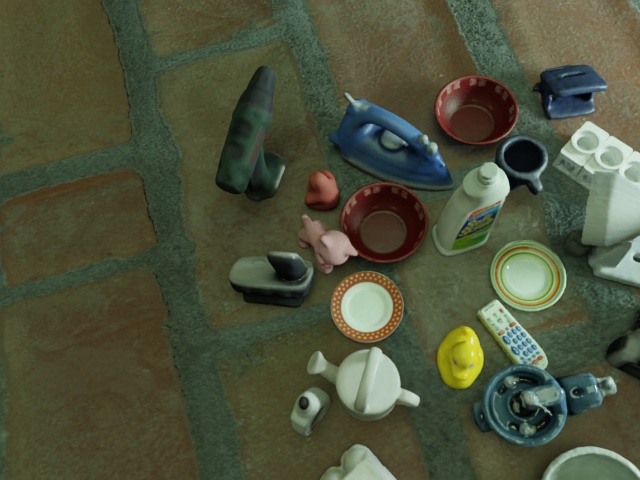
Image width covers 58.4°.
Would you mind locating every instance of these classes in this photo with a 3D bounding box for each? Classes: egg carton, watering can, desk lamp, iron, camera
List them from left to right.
[{"bbox_3d":[0.067,0.223,0.892,0.172,0.194,0.101,-4,68,4],"label":"watering can"},{"bbox_3d":[0.074,0.403,0.887,0.107,0.069,0.150,-42,71,-12],"label":"egg carton"},{"bbox_3d":[0.145,-0.188,1.079,0.257,0.141,0.119,29,73,15],"label":"iron"},{"bbox_3d":[0.514,-0.016,0.941,0.203,0.214,0.118,16,70,11],"label":"desk lamp"},{"bbox_3d":[0.564,0.165,0.925,0.143,0.101,0.137,26,73,14],"label":"camera"}]

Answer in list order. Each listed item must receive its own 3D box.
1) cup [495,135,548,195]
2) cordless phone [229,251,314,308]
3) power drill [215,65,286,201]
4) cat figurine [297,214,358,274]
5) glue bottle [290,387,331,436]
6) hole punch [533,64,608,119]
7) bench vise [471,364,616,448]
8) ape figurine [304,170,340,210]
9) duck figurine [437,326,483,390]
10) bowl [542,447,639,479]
[{"bbox_3d":[0.370,-0.123,1.060,0.091,0.095,0.117,-20,68,-3],"label":"cup"},{"bbox_3d":[-0.089,0.046,0.981,0.147,0.185,0.094,1,68,5],"label":"cordless phone"},{"bbox_3d":[-0.120,-0.173,1.059,0.075,0.208,0.230,14,70,10],"label":"power drill"},{"bbox_3d":[0.009,0.004,1.026,0.067,0.118,0.127,-38,70,-10],"label":"cat figurine"},{"bbox_3d":[-0.019,0.263,0.894,0.037,0.173,0.078,28,73,15],"label":"glue bottle"},{"bbox_3d":[0.490,-0.304,1.125,0.108,0.091,0.101,-9,68,1],"label":"hole punch"},{"bbox_3d":[0.338,0.225,0.855,0.207,0.220,0.121,-29,69,-7],"label":"bench vise"},{"bbox_3d":[0.001,-0.099,1.082,0.078,0.092,0.076,-40,70,-11],"label":"ape figurine"},{"bbox_3d":[0.236,0.190,0.950,0.077,0.086,0.104,11,69,9],"label":"duck figurine"},{"bbox_3d":[0.406,0.399,0.858,0.167,0.075,0.167,-2,68,4],"label":"bowl"}]
